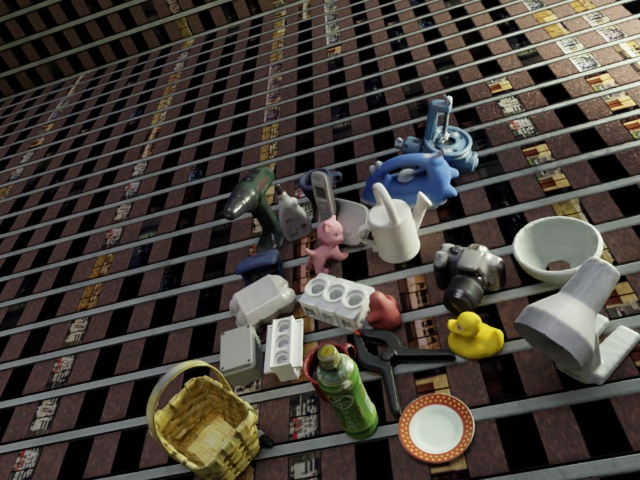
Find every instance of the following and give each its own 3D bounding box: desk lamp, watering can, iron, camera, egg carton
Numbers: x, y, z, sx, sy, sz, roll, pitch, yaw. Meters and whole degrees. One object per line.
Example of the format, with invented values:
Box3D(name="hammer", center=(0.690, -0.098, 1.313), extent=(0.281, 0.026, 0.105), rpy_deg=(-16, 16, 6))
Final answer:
Box3D(name="desk lamp", center=(0.424, 0.142, 0.941), extent=(0.203, 0.214, 0.117), rpy_deg=(-39, 42, -19))
Box3D(name="watering can", center=(0.165, -0.052, 1.295), extent=(0.173, 0.194, 0.100), rpy_deg=(-37, 42, -17))
Box3D(name="iron", center=(0.209, -0.157, 1.435), extent=(0.257, 0.142, 0.118), rpy_deg=(-5, 43, 20))
Box3D(name="camera", center=(0.288, 0.077, 1.166), extent=(0.142, 0.101, 0.137), rpy_deg=(13, 51, 35))
Box3D(name="egg carton", center=(-0.131, 0.145, 1.309), extent=(0.150, 0.070, 0.107), rpy_deg=(-31, 40, -10))

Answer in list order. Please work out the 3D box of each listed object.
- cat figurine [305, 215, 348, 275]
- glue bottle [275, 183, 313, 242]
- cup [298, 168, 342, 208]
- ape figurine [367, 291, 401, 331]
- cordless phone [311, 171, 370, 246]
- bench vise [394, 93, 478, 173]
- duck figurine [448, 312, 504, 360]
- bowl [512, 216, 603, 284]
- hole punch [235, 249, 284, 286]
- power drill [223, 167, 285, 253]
Box3D(name="cat figurine", center=(0.013, 0.005, 1.362), extent=(0.128, 0.118, 0.067), rpy_deg=(-42, 43, -22))
Box3D(name="glue bottle", center=(-0.078, -0.074, 1.450), extent=(0.078, 0.173, 0.037), rpy_deg=(-22, 39, 1))
Box3D(name="cup", center=(0.011, -0.136, 1.541), extent=(0.117, 0.095, 0.091), rpy_deg=(-15, 40, 9))
Box3D(name="ape figurine", center=(0.126, 0.140, 1.177), extent=(0.078, 0.092, 0.076), rpy_deg=(-32, 40, -11))
Box3D(name="cordless phone", center=(0.046, -0.080, 1.389), extent=(0.147, 0.185, 0.094), rpy_deg=(14, 51, 36))
Box3D(name="bench vise", center=(0.284, -0.258, 1.452), extent=(0.207, 0.220, 0.121), rpy_deg=(-9, 41, 16))
Box3D(name="duck figurine", center=(0.287, 0.171, 1.072), extent=(0.104, 0.086, 0.077), rpy_deg=(-1, 44, 24))
Box3D(name="bowl", center=(0.475, 0.033, 1.150), extent=(0.167, 0.075, 0.167), rpy_deg=(-13, 40, 11))
Box3D(name="hole punch", center=(-0.149, 0.064, 1.392), extent=(0.108, 0.091, 0.101), rpy_deg=(-18, 40, 6))
Box3D(name="power drill", center=(-0.158, -0.069, 1.453), extent=(0.075, 0.209, 0.230), rpy_deg=(-4, 43, 22))
